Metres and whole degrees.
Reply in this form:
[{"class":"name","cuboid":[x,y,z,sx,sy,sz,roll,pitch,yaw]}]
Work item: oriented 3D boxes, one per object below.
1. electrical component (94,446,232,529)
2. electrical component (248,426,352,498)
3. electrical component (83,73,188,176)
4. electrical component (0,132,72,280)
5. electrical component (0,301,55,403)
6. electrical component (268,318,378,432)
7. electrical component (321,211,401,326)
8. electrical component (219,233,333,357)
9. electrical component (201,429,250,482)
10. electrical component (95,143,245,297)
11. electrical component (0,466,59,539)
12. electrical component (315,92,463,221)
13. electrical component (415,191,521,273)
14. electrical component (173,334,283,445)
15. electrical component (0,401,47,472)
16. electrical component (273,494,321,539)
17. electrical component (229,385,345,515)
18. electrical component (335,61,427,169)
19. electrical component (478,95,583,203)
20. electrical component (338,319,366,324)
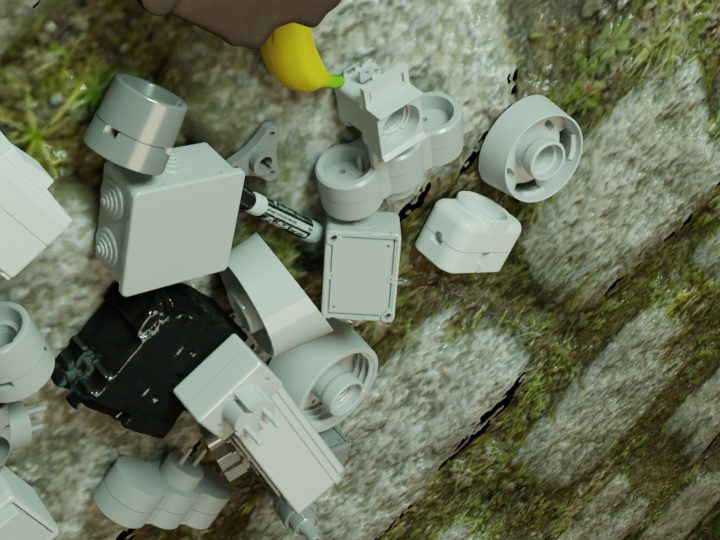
[{"class":"electrical component","cuboid":[-0.164,0.187,0.959,0.073,0.052,0.138,-54,146,11]},{"class":"electrical component","cuboid":[-0.067,0.184,1.056,0.096,0.062,0.061,-14,134,-39]},{"class":"electrical component","cuboid":[-0.143,-0.094,0.692,0.055,0.055,0.047,8,115,-51]},{"class":"electrical component","cuboid":[-0.225,-0.051,0.637,0.061,0.062,0.096,-44,147,-5]},{"class":"electrical component","cuboid":[-0.243,0.055,0.735,0.055,0.055,0.047,-33,140,-21]},{"class":"electrical component","cuboid":[-0.031,0.103,1.008,0.108,0.060,0.108,-32,144,-27]},{"class":"electrical component","cuboid":[0.000,0.000,0.912,0.062,0.061,0.096,3,115,-2]},{"class":"electrical component","cuboid":[-0.068,0.019,0.853,0.064,0.099,0.099,-30,143,-15]},{"class":"electrical component","cuboid":[-0.110,0.159,0.998,0.055,0.048,0.066,-30,144,-11]},{"class":"electrical component","cuboid":[-0.137,-0.038,0.761,0.100,0.048,0.099,-17,136,-37]},{"class":"electrical component","cuboid":[-0.280,0.196,0.832,0.062,0.061,0.096,-39,146,-12]},{"class":"electrical component","cuboid":[0.028,-0.083,0.894,0.138,0.052,0.073,-34,144,-19]},{"class":"electrical component","cuboid":[0.106,-0.036,1.028,0.095,0.054,0.059,-2,126,-47]},{"class":"electrical component","cuboid":[-0.091,0.102,0.828,0.066,0.077,0.047,-43,146,-5]},{"class":"electrical component","cuboid":[-0.265,0.116,0.781,0.079,0.044,0.077,-12,133,-41]},{"class":"electrical component","cuboid":[-0.055,0.230,1.002,0.035,0.061,0.035,-20,135,-22]},{"class":"electrical component","cuboid":[-0.077,0.141,0.922,0.056,0.109,0.108,-39,107,-13]},{"class":"electrical component","cuboid":[0.014,-0.124,0.826,0.042,0.064,0.081,-33,143,-19]},{"class":"electrical component","cuboid":[0.160,-0.115,1.020,0.099,0.064,0.099,-17,127,-24]},{"class":"electrical component","cuboid":[-0.004,0.010,0.967,0.044,0.044,0.065,-8,125,-44]}]
